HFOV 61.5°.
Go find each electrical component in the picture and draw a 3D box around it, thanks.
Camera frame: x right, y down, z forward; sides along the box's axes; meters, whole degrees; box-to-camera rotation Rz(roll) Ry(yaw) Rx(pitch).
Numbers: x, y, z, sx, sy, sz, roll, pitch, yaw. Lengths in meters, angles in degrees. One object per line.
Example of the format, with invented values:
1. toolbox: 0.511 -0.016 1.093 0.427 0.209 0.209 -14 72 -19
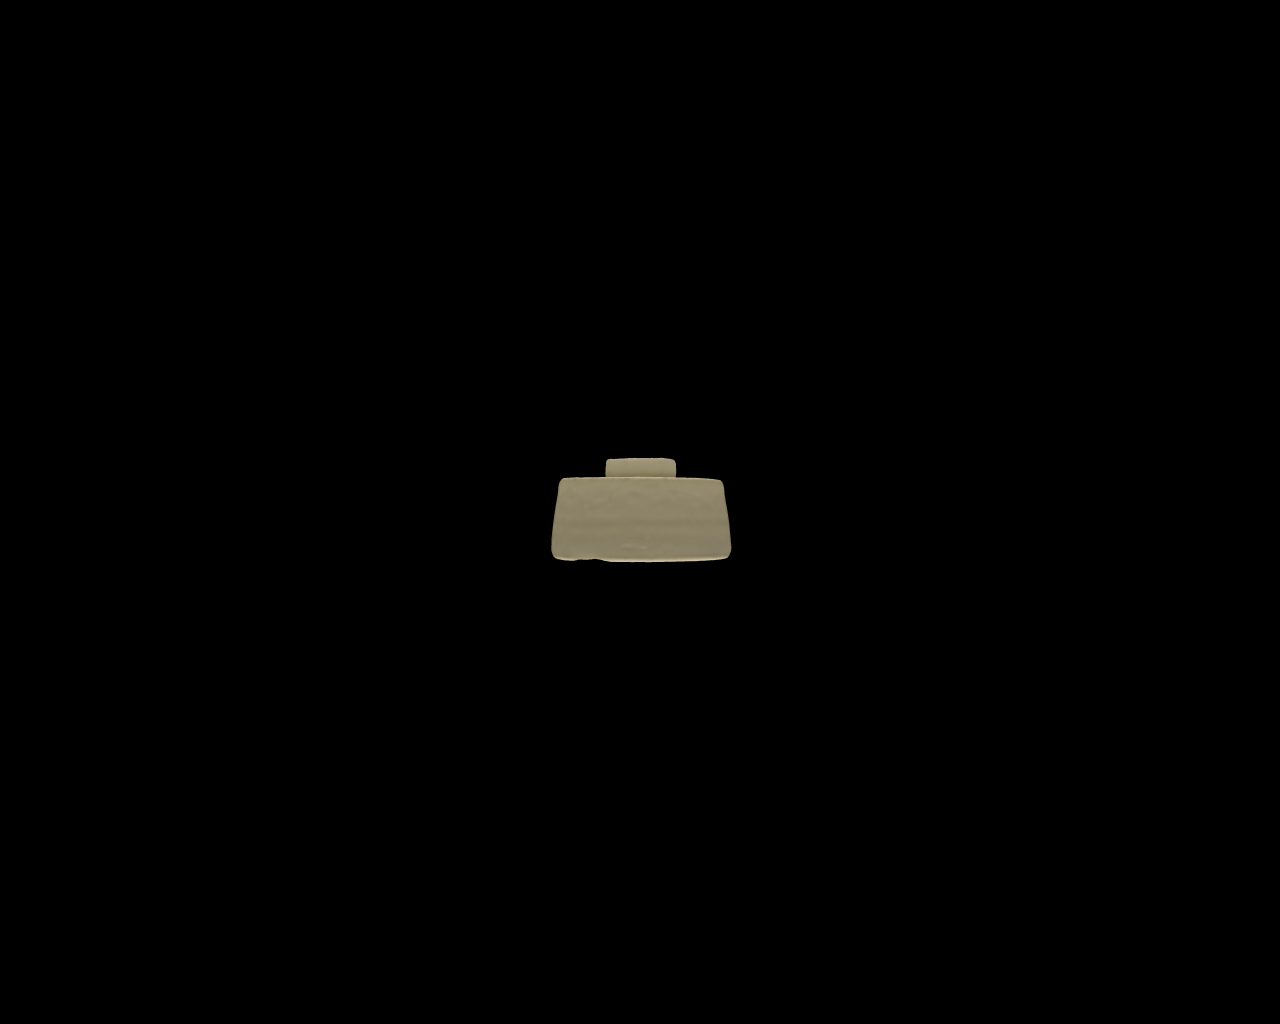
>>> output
1. electrical component: 0.001 -0.003 0.650 0.108 0.060 0.108 0 0 0
